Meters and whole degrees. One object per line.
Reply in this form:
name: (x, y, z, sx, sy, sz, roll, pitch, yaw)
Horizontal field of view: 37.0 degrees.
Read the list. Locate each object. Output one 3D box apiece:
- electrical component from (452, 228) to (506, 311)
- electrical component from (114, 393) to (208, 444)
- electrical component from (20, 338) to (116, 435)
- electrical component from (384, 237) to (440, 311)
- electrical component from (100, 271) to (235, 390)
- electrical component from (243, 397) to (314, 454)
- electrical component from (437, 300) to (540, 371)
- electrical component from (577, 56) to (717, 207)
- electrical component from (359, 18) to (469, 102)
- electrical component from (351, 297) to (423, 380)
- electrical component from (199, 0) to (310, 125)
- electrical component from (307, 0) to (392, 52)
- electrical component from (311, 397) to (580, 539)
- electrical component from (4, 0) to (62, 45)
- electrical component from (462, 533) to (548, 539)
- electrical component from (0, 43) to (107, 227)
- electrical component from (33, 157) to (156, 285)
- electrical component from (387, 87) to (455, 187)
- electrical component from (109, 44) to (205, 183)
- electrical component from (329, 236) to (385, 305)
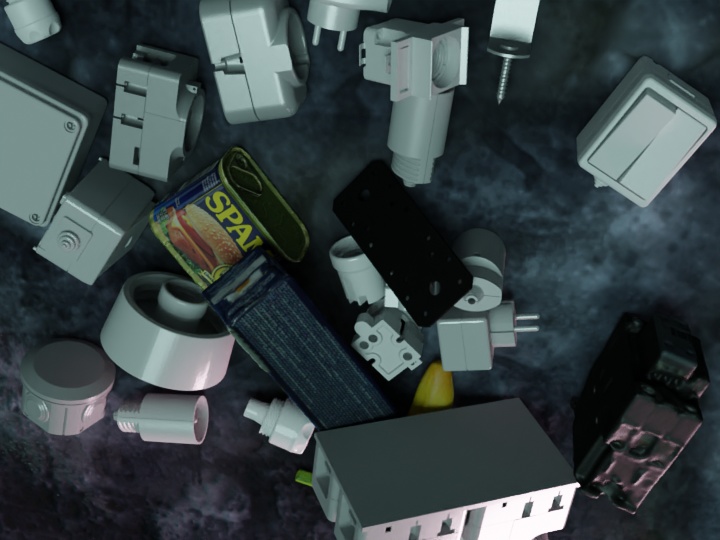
electrical component: (0.089, 0.005, 0.829, 0.043, 0.081, 0.043, 4, 118, 8)
electrical component: (-0.182, 0.133, 0.968, 0.081, 0.043, 0.043, 2, 118, 10)
electrical component: (-0.258, 0.101, 0.946, 0.080, 0.080, 0.051, 18, 124, 1)
electrical component: (0.042, -0.001, 0.848, 0.048, 0.066, 0.055, 4, 98, 12)
electrical component: (-0.151, 0.042, 0.882, 0.108, 0.108, 0.060, 23, 113, -2)
electrical component: (-0.071, 0.132, 0.948, 0.062, 0.043, 0.043, 23, 119, -1)
electrical component: (0.104, 0.043, 0.855, 0.077, 0.065, 0.047, -3, 117, 12)
electrical component: (0.199, -0.092, 0.769, 0.062, 0.061, 0.096, 32, 118, -7)
electrical component: (0.038, -0.152, 0.762, 0.064, 0.081, 0.042, 19, 122, 34)
electrical component: (0.025, 0.052, 0.880, 0.066, 0.055, 0.048, 44, 116, -13)
electrical component: (-0.074, -0.160, 0.788, 0.059, 0.053, 0.095, -6, 116, 13)
electrical component: (-0.016, -0.195, 0.764, 0.077, 0.044, 0.079, 14, 119, 3)
electrical component: (0.066, 0.172, 0.863, 0.186, 0.105, 0.060, -7, 125, -21)
electrical component: (-0.252, -0.203, 0.810, 0.035, 0.035, 0.061, -17, 111, 18)
electrical component: (0.118, 0.250, 0.965, 0.108, 0.060, 0.108, 4, 118, 8)
electrical component: (-0.272, -0.108, 0.851, 0.109, 0.056, 0.108, 28, 119, -5)
electrical component: (-0.209, -0.034, 0.855, 0.061, 0.096, 0.061, 34, 118, -9)
electrical component: (0.043, -0.101, 0.804, 0.043, 0.043, 0.081, 11, 119, 5)
electrical component: (-0.154, -0.119, 0.826, 0.056, 0.050, 0.089, 15, 120, 3)
electrical component: (0.000, 0.000, 0.868, 0.040, 0.040, 0.046, -8, 121, 14)
